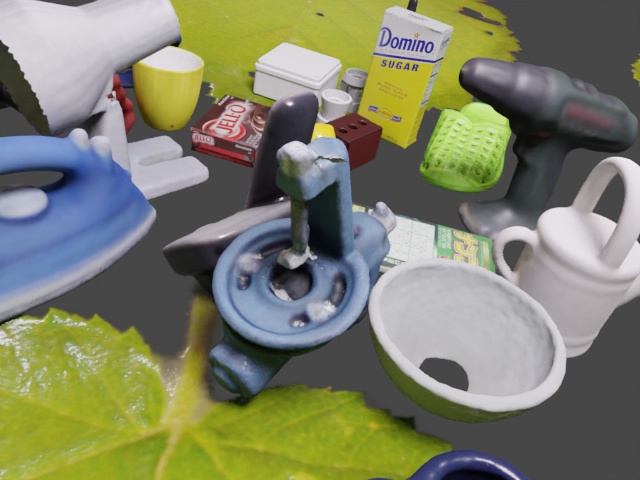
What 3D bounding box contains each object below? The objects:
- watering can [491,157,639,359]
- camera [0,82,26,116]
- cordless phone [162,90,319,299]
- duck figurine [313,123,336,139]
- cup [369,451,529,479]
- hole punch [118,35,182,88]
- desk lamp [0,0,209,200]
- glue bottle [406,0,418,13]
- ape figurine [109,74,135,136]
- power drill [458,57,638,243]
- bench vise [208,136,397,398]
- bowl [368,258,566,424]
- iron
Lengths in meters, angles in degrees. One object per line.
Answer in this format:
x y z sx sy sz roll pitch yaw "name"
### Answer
0.256 0.012 0.542 0.173 0.194 0.100 -2 40 -19 "watering can"
-0.377 -0.198 0.697 0.136 0.101 0.143 31 41 21 "camera"
-0.066 -0.047 0.528 0.094 0.185 0.148 34 42 25 "cordless phone"
-0.002 -0.102 0.698 0.077 0.086 0.105 33 42 25 "duck figurine"
0.073 0.188 0.347 0.117 0.095 0.092 16 38 4 "cup"
-0.264 -0.282 0.843 0.109 0.091 0.101 -7 42 -24 "hole punch"
-0.220 -0.144 0.582 0.204 0.213 0.117 -25 51 -39 "desk lamp"
0.126 -0.294 0.907 0.037 0.173 0.078 -1 40 -17 "glue bottle"
-0.260 -0.164 0.695 0.076 0.092 0.078 34 42 25 "ape figurine"
0.239 -0.100 0.666 0.230 0.208 0.075 1 39 -15 "power drill"
-0.007 -0.003 0.462 0.121 0.220 0.208 20 38 10 "bench vise"
0.116 0.095 0.493 0.167 0.075 0.167 8 38 -6 "bowl"
-0.254 -0.033 0.491 0.118 0.141 0.259 36 43 27 "iron"
